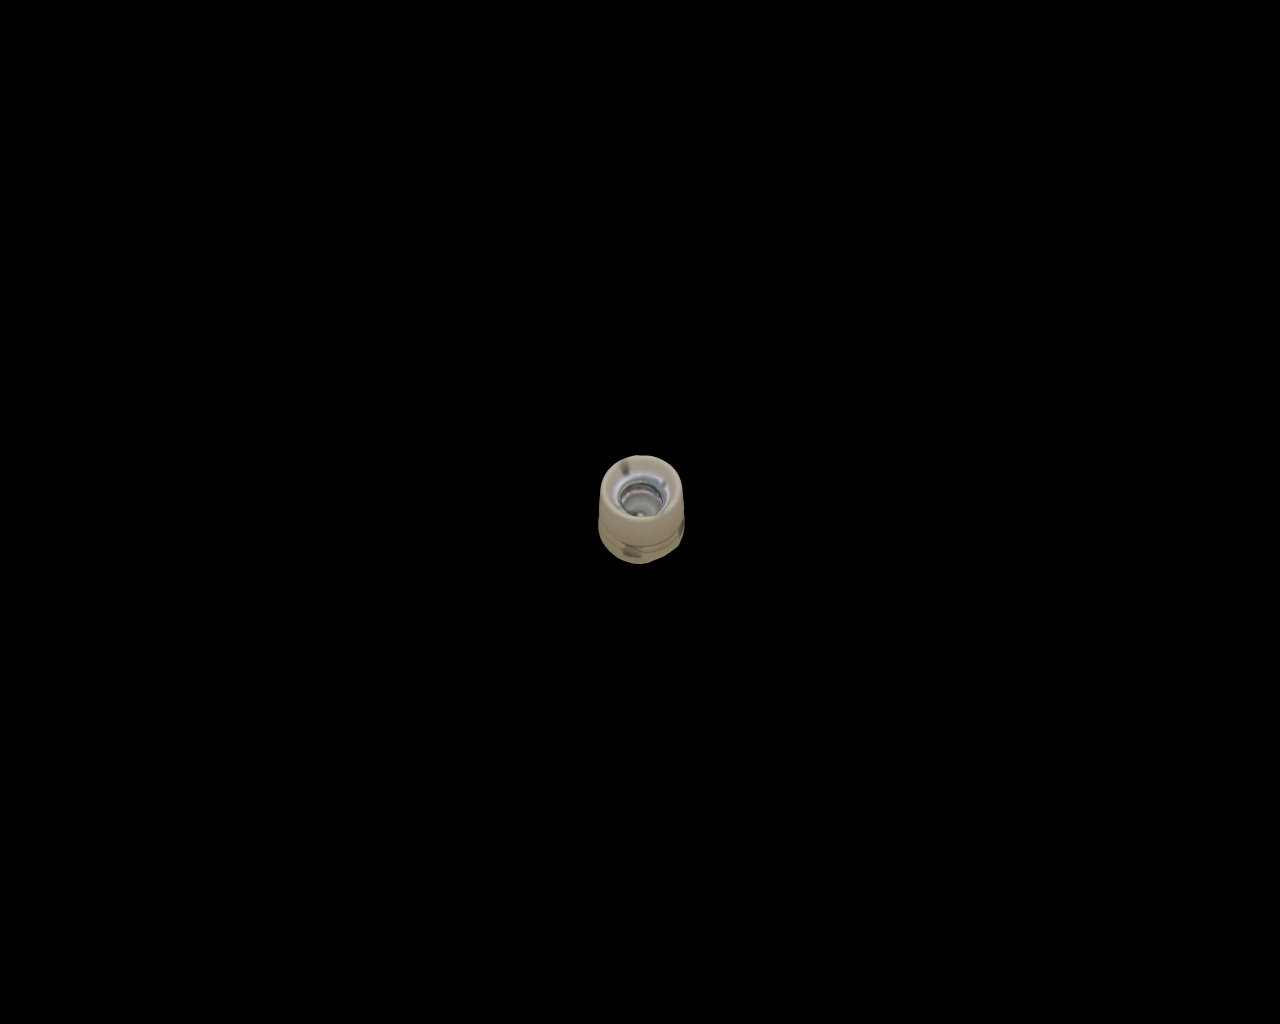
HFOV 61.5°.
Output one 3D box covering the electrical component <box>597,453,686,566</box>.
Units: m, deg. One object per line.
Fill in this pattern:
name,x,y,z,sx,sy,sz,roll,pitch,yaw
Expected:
electrical component,0.001,-0.003,0.650,0.055,0.055,0.047,0,-33,0
